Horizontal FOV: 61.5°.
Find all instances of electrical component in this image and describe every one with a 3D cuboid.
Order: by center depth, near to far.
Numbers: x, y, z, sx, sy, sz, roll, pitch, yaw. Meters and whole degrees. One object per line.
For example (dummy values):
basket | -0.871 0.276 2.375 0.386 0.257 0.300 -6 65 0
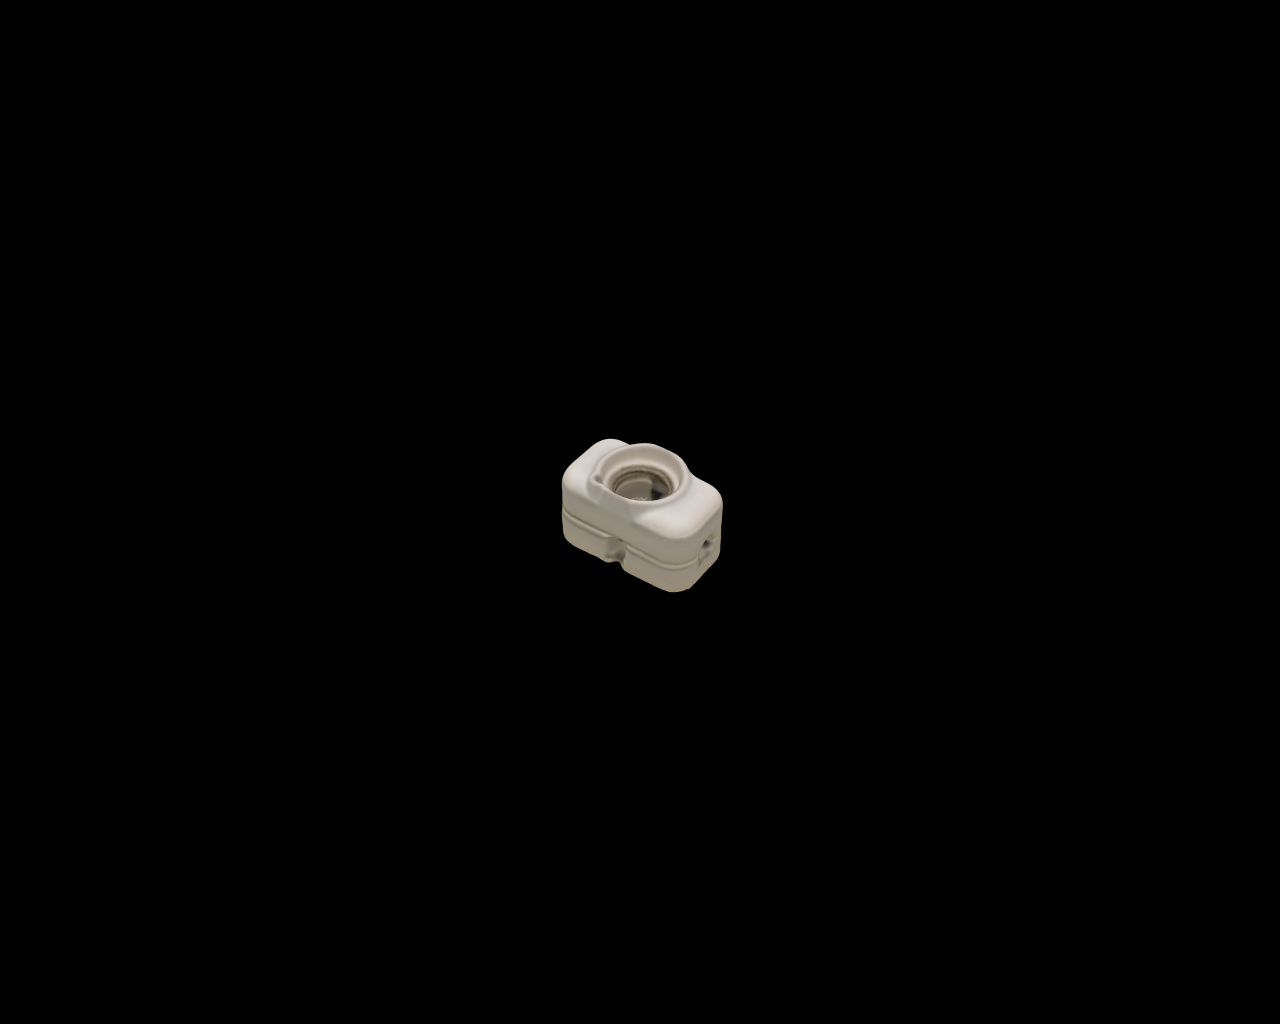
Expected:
electrical component | 0.001 -0.003 0.650 0.095 0.059 0.054 27 50 25
